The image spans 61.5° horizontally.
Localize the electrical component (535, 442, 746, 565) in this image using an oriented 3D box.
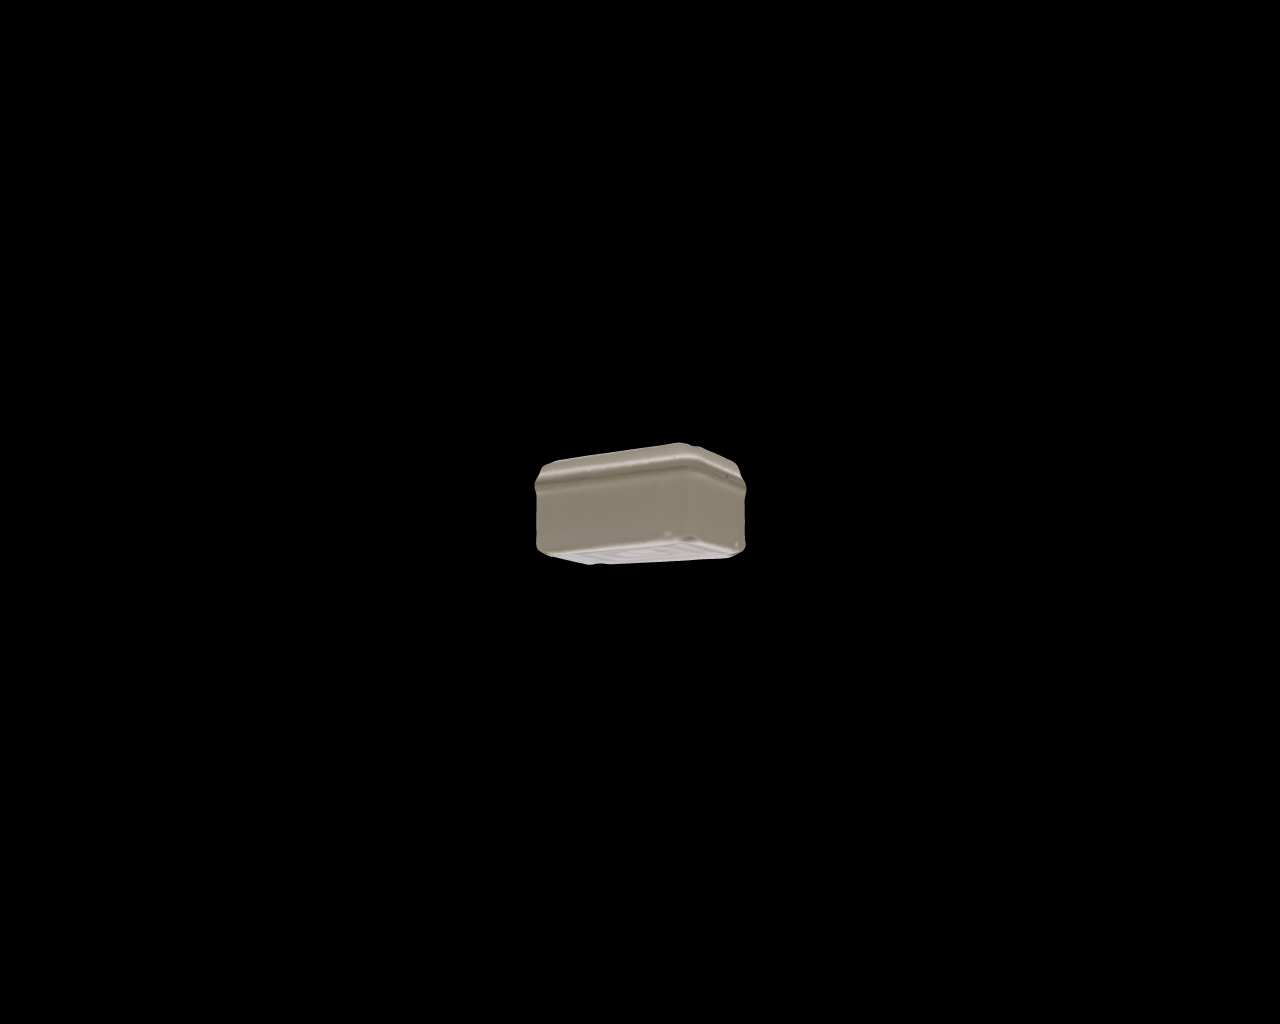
[{"bbox_3d":[0.001,-0.003,0.650,0.113,0.057,0.078,-5,-11,28],"label":"electrical component"}]
